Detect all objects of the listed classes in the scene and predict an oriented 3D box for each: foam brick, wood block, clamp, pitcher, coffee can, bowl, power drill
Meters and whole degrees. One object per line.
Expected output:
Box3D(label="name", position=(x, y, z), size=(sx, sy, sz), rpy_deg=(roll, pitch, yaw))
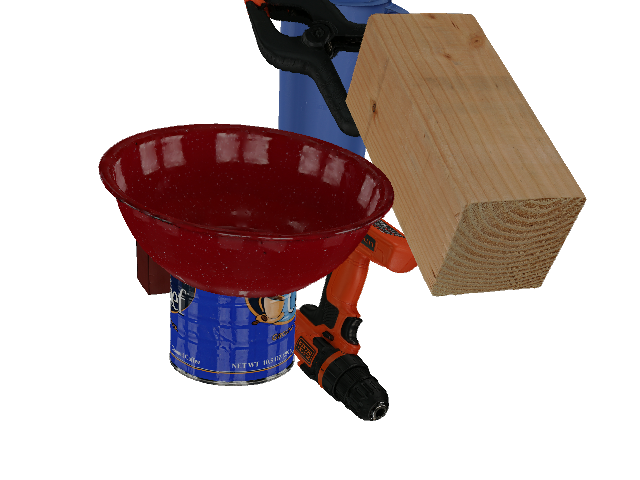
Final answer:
Box3D(label="foam brick", position=(-0.145, 0.018, 1.087), size=(0.078, 0.051, 0.053), rpy_deg=(-7, 21, -21))
Box3D(label="wood block", position=(0.096, -0.068, 0.773), size=(0.090, 0.206, 0.091), rpy_deg=(-4, -43, -19))
Box3D(label="clamp", position=(0.012, -0.175, 0.930), size=(0.120, 0.171, 0.039), rpy_deg=(-40, -21, -20))
Box3D(label="pitcher", position=(0.019, -0.189, 1.309), size=(0.144, 0.243, 0.149), rpy_deg=(-9, 28, -27))
Box3D(label="coffee can", position=(-0.068, 0.029, 0.843), size=(0.103, 0.140, 0.103), rpy_deg=(3, 19, -1))
Box3D(label="bowl", position=(-0.042, -0.013, 0.594), size=(0.162, 0.055, 0.162), rpy_deg=(6, 24, -3))
Box3D(label="power drill", position=(0.040, 0.076, 1.140), size=(0.057, 0.188, 0.185), rpy_deg=(13, 19, -42))
